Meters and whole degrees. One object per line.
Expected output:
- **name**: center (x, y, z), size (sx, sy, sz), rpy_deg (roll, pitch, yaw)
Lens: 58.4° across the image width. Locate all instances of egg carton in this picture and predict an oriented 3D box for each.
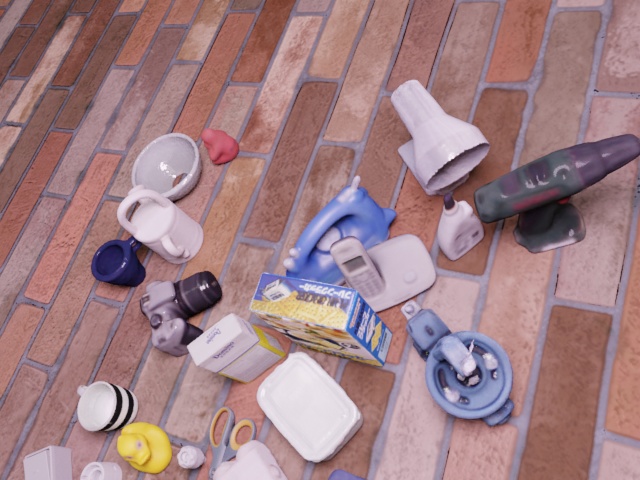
- **egg carton**: center (-0.099, 0.398, 0.897), size (0.107, 0.070, 0.150), rpy_deg (-42, 58, -2)

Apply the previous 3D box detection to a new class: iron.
- **iron**: center (0.009, 0.004, 1.007), size (0.258, 0.142, 0.118), rpy_deg (-47, 58, -5)

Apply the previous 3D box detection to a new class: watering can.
- **watering can**: center (-0.326, -0.038, 1.130), size (0.172, 0.194, 0.101), rpy_deg (27, 77, 30)

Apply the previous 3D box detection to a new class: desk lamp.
- **desk lamp**: center (0.194, -0.160, 0.972), size (0.118, 0.214, 0.203), rpy_deg (-32, 58, 4)

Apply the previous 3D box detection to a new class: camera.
- **camera**: center (-0.257, 0.123, 1.078), size (0.136, 0.101, 0.143), rpy_deg (-27, 58, 7)

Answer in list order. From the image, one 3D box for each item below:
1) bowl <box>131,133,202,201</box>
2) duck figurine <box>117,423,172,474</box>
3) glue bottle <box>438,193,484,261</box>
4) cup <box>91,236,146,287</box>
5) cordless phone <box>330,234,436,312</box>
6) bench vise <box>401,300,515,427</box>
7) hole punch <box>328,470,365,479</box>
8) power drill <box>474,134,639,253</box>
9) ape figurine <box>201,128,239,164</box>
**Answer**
- **bowl**: center (-0.323, -0.146, 1.253), size (0.167, 0.075, 0.167), rpy_deg (-9, 62, 18)
- **duck figurine**: center (-0.318, 0.357, 0.995), size (0.104, 0.086, 0.077), rpy_deg (32, 80, 31)
- **glue bottle**: center (0.219, -0.029, 0.921), size (0.078, 0.173, 0.037), rpy_deg (-38, 57, 1)
- **cup**: center (-0.393, 0.047, 1.174), size (0.118, 0.095, 0.091), rpy_deg (-46, 58, -5)
- **cordless phone**: center (0.100, 0.034, 0.930), size (0.147, 0.185, 0.094), rpy_deg (-28, 58, 7)
- **bench vise**: center (0.176, 0.168, 0.813), size (0.206, 0.220, 0.121), rpy_deg (28, 78, 31)
- **hole punch**: center (0.053, 0.396, 0.825), size (0.100, 0.091, 0.109), rpy_deg (13, 71, 27)
- **power drill**: center (0.353, -0.063, 0.864), size (0.229, 0.209, 0.075), rpy_deg (-18, 60, 13)
- **ape figurine**: center (-0.224, -0.210, 1.235), size (0.076, 0.092, 0.078), rpy_deg (9, 69, 25)
